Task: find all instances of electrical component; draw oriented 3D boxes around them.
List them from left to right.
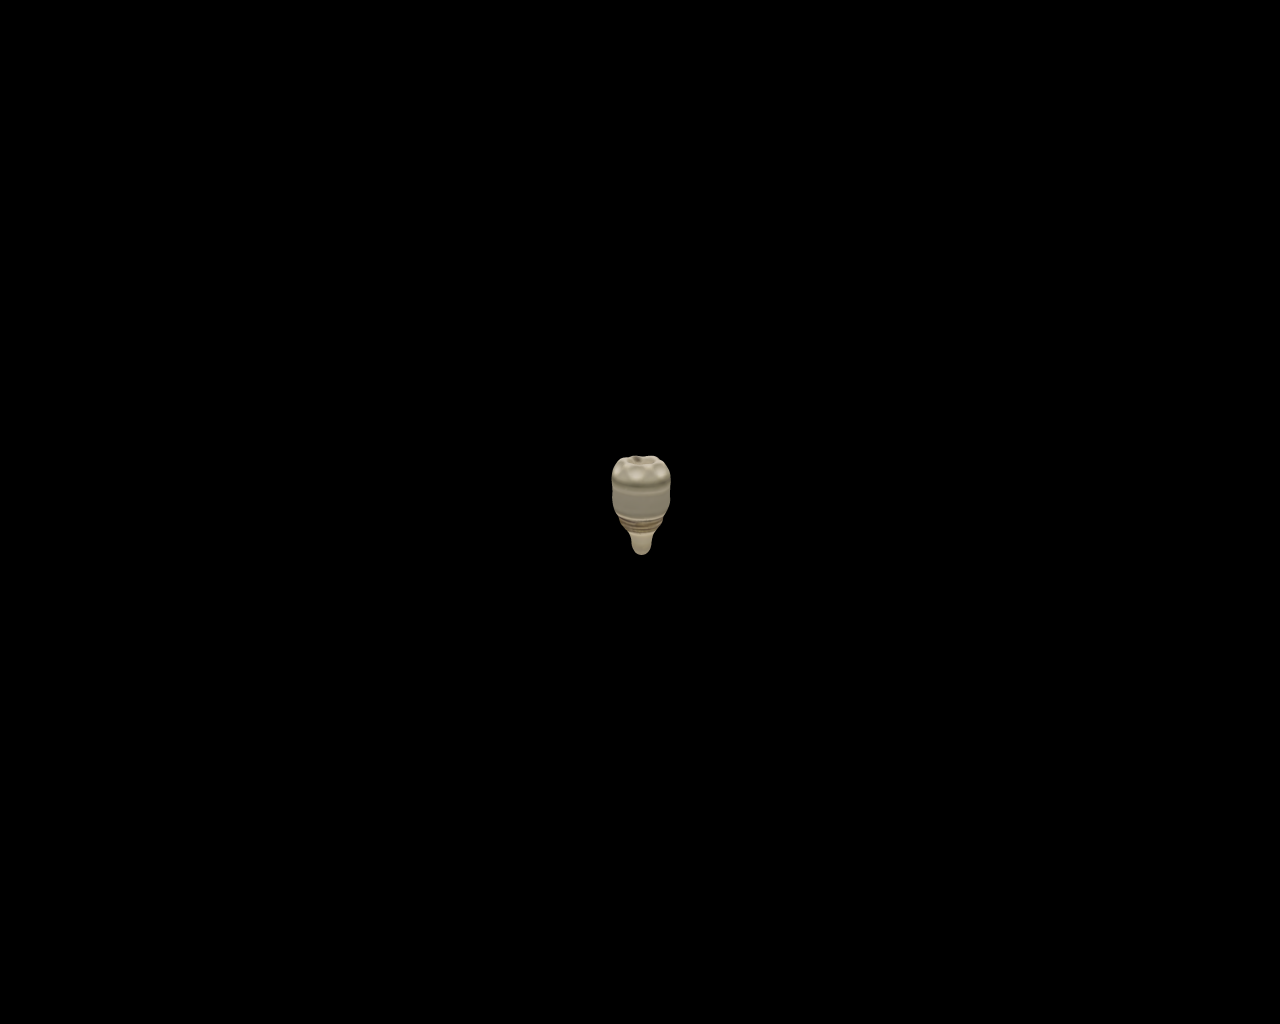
[{"bbox_3d":[0.001,-0.003,0.650,0.035,0.061,0.035,0,19,0],"label":"electrical component"}]
